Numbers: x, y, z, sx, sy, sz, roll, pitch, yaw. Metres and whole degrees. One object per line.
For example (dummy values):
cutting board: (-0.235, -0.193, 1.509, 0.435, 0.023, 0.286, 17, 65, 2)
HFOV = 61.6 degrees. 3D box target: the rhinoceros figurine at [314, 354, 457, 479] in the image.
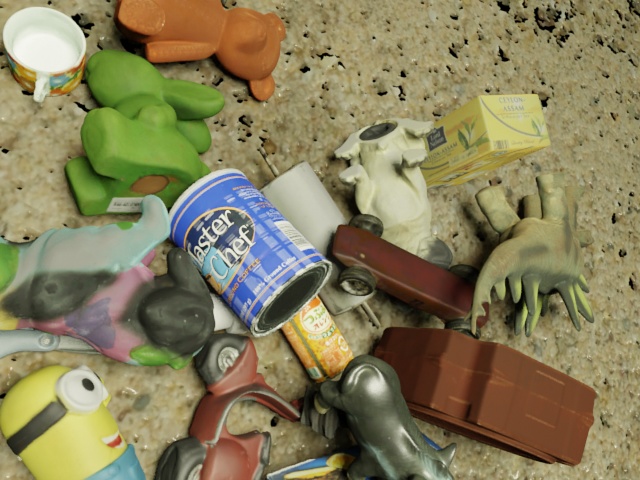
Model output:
rhinoceros figurine: (0.075, 0.191, 0.493, 0.073, 0.112, 0.190, -29, 90, -38)

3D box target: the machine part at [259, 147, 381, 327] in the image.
machine part: (-0.001, -0.002, 0.619, 0.079, 0.079, 0.243, -36, 94, -27)

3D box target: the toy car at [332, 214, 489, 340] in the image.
toy car: (0.098, 0.044, 0.584, 0.202, 0.053, 0.089, 24, 54, -16)

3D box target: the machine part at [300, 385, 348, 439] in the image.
machine part: (0.042, 0.188, 0.577, 0.138, 0.084, 0.039, 21, 93, -40)

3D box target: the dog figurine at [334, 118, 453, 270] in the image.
dog figurine: (0.103, -0.043, 0.684, 0.172, 0.121, 0.190, -69, 143, -48)

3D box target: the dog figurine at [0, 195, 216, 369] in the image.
dog figurine: (-0.225, 0.059, 0.470, 0.219, 0.108, 0.191, -26, 86, -34)

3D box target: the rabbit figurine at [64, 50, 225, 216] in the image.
rabbit figurine: (-0.177, -0.125, 0.546, 0.159, 0.121, 0.170, -7, 67, -30)

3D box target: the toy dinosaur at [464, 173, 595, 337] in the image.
toy dinosaur: (0.278, 0.019, 0.679, 0.471, 0.105, 0.198, -2, 77, -48)

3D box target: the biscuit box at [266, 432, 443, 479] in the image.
biscuit box: (0.041, 0.258, 0.563, 0.202, 0.059, 0.062, -5, 111, -34)

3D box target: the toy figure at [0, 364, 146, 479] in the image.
toy figure: (-0.211, 0.196, 0.474, 0.089, 0.082, 0.180, -23, 91, -29)

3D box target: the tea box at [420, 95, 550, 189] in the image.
tea box: (0.187, -0.119, 0.681, 0.098, 0.170, 0.068, -9, 82, -28)

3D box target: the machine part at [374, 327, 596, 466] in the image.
machine part: (0.169, 0.170, 0.589, 0.201, 0.201, 0.087, 26, 74, -18)

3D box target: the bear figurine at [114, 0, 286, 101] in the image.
bear figurine: (-0.116, -0.234, 0.583, 0.196, 0.132, 0.120, 16, 87, -26)

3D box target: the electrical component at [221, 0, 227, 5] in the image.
electrical component: (-0.142, -0.308, 0.652, 0.063, 0.021, 0.094, 24, 68, -19)

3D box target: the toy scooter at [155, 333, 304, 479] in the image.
toy scooter: (-0.078, 0.194, 0.541, 0.135, 0.075, 0.184, 26, 69, -29)
